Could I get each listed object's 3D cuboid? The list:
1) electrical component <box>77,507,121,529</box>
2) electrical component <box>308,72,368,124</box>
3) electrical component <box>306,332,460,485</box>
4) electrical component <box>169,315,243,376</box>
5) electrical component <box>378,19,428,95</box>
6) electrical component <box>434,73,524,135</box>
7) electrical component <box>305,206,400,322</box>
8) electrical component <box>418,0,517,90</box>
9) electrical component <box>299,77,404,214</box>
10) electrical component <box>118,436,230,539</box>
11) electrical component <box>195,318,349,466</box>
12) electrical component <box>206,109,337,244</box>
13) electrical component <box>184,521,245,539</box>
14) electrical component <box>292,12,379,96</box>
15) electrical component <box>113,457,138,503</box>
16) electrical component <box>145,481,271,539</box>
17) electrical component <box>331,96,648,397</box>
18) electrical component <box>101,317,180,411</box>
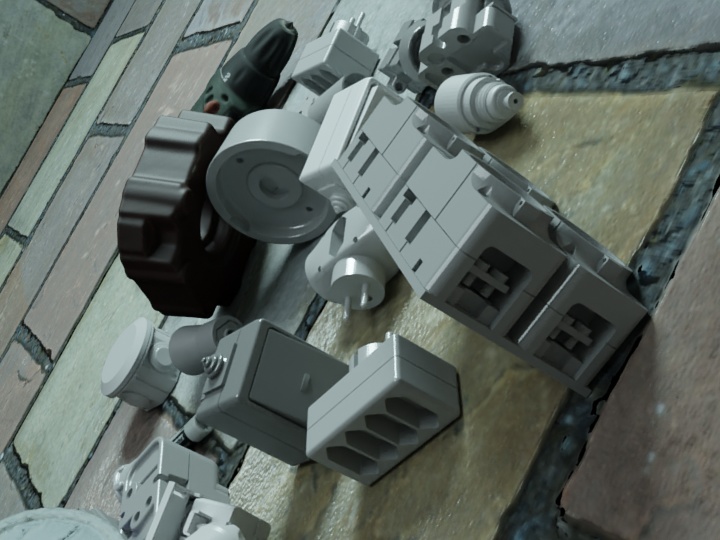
[{"bbox_3d":[-0.211,0.249,0.834,0.078,0.057,0.113,7,68,63],"label":"electrical component"},{"bbox_3d":[-0.022,-0.131,0.918,0.081,0.043,0.043,-31,37,46],"label":"electrical component"},{"bbox_3d":[0.012,0.069,0.630,0.083,0.047,0.075,-43,29,31],"label":"electrical component"},{"bbox_3d":[-0.126,0.061,0.905,0.065,0.044,0.044,-22,44,46],"label":"electrical component"},{"bbox_3d":[0.048,-0.165,0.827,0.066,0.048,0.055,-61,17,-4],"label":"electrical component"},{"bbox_3d":[0.081,-0.109,0.707,0.040,0.040,0.078,-62,25,-7],"label":"electrical component"},{"bbox_3d":[0.000,0.000,0.733,0.077,0.043,0.079,-38,32,38],"label":"electrical component"},{"bbox_3d":[0.077,-0.170,0.762,0.078,0.058,0.057,-29,41,48],"label":"electrical component"},{"bbox_3d":[0.004,-0.085,0.798,0.061,0.062,0.096,-14,50,57],"label":"electrical component"},{"bbox_3d":[-0.133,0.174,0.769,0.053,0.059,0.095,-47,27,24],"label":"electrical component"},{"bbox_3d":[-0.056,0.076,0.691,0.061,0.096,0.061,-29,39,47],"label":"electrical component"},{"bbox_3d":[-0.065,-0.080,0.874,0.108,0.108,0.060,-38,26,39],"label":"electrical component"},{"bbox_3d":[-0.093,0.175,0.617,0.043,0.043,0.062,-38,-6,39],"label":"electrical component"},{"bbox_3d":[-0.016,-0.201,0.980,0.066,0.047,0.076,-6,57,60],"label":"electrical component"},{"bbox_3d":[-0.162,0.164,0.854,0.062,0.048,0.048,-39,31,25],"label":"electrical component"},{"bbox_3d":[-0.108,0.206,0.679,0.063,0.079,0.121,3,62,38],"label":"electrical component"},{"bbox_3d":[0.063,-0.024,0.568,0.060,0.105,0.186,-54,25,12],"label":"electrical component"},{"bbox_3d":[-0.203,0.089,1.006,0.080,0.051,0.080,-43,29,32],"label":"electrical component"}]
